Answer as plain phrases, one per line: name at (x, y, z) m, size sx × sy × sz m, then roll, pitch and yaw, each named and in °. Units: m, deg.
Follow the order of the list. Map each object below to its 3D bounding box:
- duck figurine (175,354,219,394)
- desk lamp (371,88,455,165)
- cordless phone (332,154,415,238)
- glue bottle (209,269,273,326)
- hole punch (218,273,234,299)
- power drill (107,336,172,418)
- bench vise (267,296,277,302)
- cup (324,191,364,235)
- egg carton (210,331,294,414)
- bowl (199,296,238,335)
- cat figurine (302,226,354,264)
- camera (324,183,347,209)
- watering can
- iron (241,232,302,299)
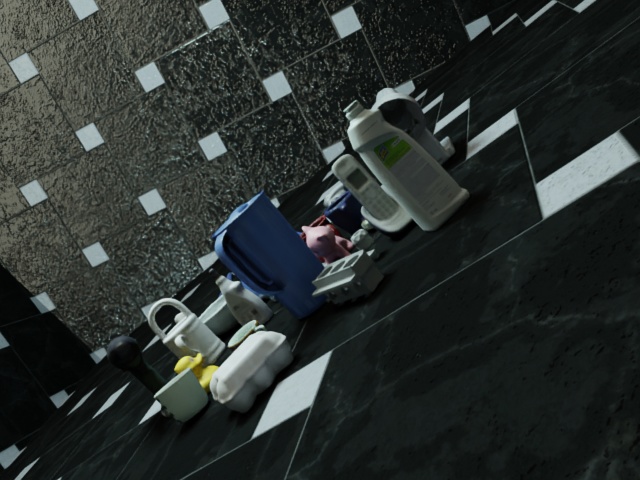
duck figurine at (-0.266, 0.286, 1.194) m, size 0.105 × 0.086 × 0.077 m, roll -48°, pitch 12°, yaw -32°
desk lamp at (0.201, -0.248, 1.301) m, size 0.118 × 0.213 × 0.203 m, roll -38°, pitch 11°, yaw 20°
cordless phone at (0.123, -0.110, 1.101) m, size 0.148 × 0.185 × 0.094 m, roll -44°, pitch 11°, yaw -12°
glue bottle at (-0.190, 0.130, 1.307) m, size 0.078 × 0.173 × 0.037 m, roll -36°, pitch 12°, yaw 28°
hole punch at (-0.272, 0.162, 1.708) m, size 0.101 × 0.091 × 0.108 m, roll -42°, pitch 10°, yaw 1°
power drill at (-0.385, 0.292, 1.262) m, size 0.076 × 0.208 × 0.229 m, roll -47°, pitch 12°, yaw -25°
bench vise at (-0.139, 0.046, 1.331) m, size 0.207 × 0.220 × 0.122 m, roll -33°, pitch 14°, yaw 40°
cup at (0.073, -0.054, 1.311) m, size 0.091 × 0.095 × 0.117 m, roll -42°, pitch 10°, yaw 2°
egg carton at (-0.116, 0.218, 0.963) m, size 0.150 × 0.069 × 0.107 m, roll -46°, pitch 11°, yaw -22°
bowl at (-0.251, 0.198, 1.528) m, size 0.167 × 0.075 × 0.167 m, roll -40°, pitch 10°, yaw 9°
cat figurine at (0.011, 0.004, 1.234) m, size 0.067 × 0.118 × 0.128 m, roll -39°, pitch 11°, yaw 15°
camera at (0.086, -0.107, 1.464) m, size 0.137 × 0.101 × 0.143 m, roll -42°, pitch 10°, yaw -3°
watering can at (-0.331, 0.224, 1.383) m, size 0.101 × 0.194 × 0.172 m, roll -46°, pitch 11°, yaw -22°
iron at (-0.117, 0.041, 1.491) m, size 0.258 × 0.141 × 0.118 m, roll -39°, pitch 11°, yaw 15°
